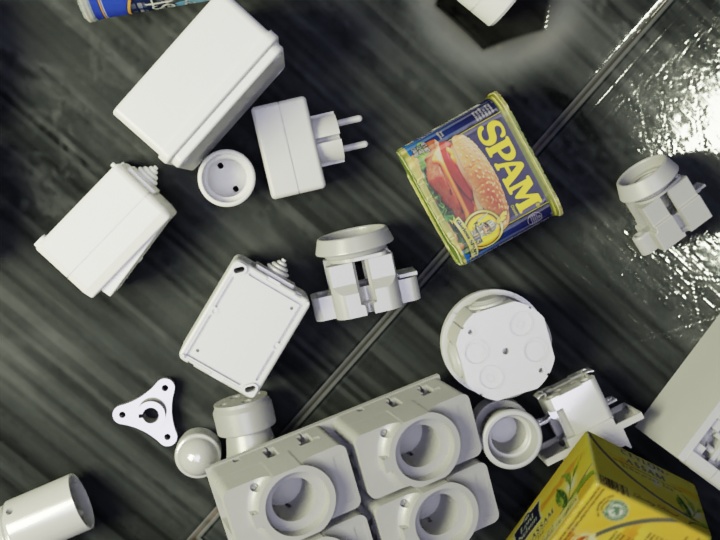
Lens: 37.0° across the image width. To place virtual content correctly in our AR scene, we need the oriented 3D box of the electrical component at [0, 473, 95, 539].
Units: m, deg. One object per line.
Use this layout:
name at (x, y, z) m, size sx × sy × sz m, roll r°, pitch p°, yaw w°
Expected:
electrical component at (-0.241, 0.184, 0.783) m, size 0.081 × 0.043 × 0.043 m, roll -23°, pitch 97°, yaw -2°

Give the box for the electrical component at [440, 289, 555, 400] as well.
electrical component at (0.103, 0.056, 0.798) m, size 0.080 × 0.051 × 0.080 m, roll -1°, pitch 96°, yaw -5°

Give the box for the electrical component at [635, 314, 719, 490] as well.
electrical component at (0.287, 0.085, 0.799) m, size 0.062 × 0.089 × 0.150 m, roll 36°, pitch 92°, yaw -8°

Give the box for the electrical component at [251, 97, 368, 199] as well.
electrical component at (-0.033, -0.092, 0.772) m, size 0.077 × 0.047 × 0.065 m, roll -13°, pitch 97°, yaw -4°

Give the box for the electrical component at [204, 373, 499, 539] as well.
electrical component at (-0.002, 0.161, 0.767) m, size 0.186 × 0.060 × 0.105 m, roll -20°, pitch 105°, yaw -17°

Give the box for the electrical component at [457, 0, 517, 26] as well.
electrical component at (0.108, -0.251, 0.766) m, size 0.074 × 0.052 × 0.138 m, roll 37°, pitch 92°, yaw -8°

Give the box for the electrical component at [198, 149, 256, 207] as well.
electrical component at (-0.095, -0.066, 0.770) m, size 0.040 × 0.046 × 0.040 m, roll -1°, pitch 96°, yaw -5°

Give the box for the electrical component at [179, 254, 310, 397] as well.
electrical component at (-0.079, 0.033, 0.774) m, size 0.062 × 0.061 × 0.096 m, roll 31°, pitch 92°, yaw -8°

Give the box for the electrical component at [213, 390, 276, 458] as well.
electrical component at (-0.082, 0.121, 0.791) m, size 0.045 × 0.045 × 0.055 m, roll -13°, pitch 97°, yaw -4°

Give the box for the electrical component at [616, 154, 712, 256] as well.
electrical component at (0.224, -0.052, 0.802) m, size 0.066 × 0.048 × 0.055 m, roll -36°, pitch 105°, yaw -1°

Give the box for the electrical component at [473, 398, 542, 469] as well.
electrical component at (0.108, 0.120, 0.803) m, size 0.045 × 0.055 × 0.045 m, roll -1°, pitch 96°, yaw -5°

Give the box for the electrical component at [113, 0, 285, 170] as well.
electrical component at (-0.106, -0.125, 0.732) m, size 0.056 × 0.108 × 0.108 m, roll 42°, pitch 91°, yaw -5°

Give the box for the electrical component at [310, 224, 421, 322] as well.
electrical component at (0.000, 0.000, 0.780) m, size 0.078 × 0.058 × 0.057 m, roll -13°, pitch 100°, yaw -4°

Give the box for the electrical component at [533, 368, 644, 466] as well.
electrical component at (0.167, 0.112, 0.815) m, size 0.081 × 0.042 × 0.063 m, roll -26°, pitch 96°, yaw -3°

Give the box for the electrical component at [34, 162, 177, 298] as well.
electrical component at (-0.170, -0.032, 0.758) m, size 0.061 × 0.061 × 0.096 m, roll 44°, pitch 91°, yaw -8°
